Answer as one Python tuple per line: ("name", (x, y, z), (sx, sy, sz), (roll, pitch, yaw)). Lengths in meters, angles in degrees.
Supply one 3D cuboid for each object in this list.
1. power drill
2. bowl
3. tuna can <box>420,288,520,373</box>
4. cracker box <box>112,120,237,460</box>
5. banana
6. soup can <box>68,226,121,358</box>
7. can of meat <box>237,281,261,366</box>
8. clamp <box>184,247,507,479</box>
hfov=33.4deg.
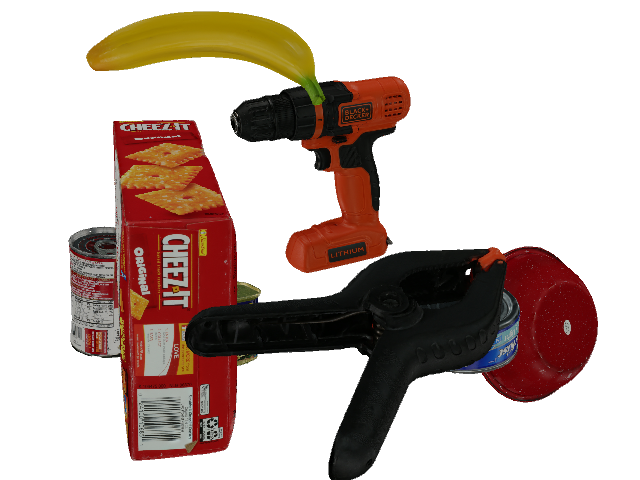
("power drill", (0.002, -0.065, 1.055), (0.184, 0.188, 0.057), (-11, 29, -21))
("bowl", (0.230, 0.086, 1.083), (0.161, 0.162, 0.055), (0, -1, -33))
("tuna can", (0.098, 0.058, 0.756), (0.086, 0.034, 0.086), (0, 25, 0))
("cracker box", (-0.104, 0.023, 0.735), (0.072, 0.164, 0.214), (-2, 22, -11))
("banana", (-0.089, -0.158, 0.876), (0.198, 0.069, 0.037), (8, -35, 2))
("soup can", (-0.194, 0.047, 0.967), (0.068, 0.102, 0.068), (4, 21, -2))
("can of meat", (-0.119, 0.100, 1.217), (0.101, 0.084, 0.058), (-10, 19, -35))
("clamp", (0.034, 0.050, 0.514), (0.171, 0.039, 0.120), (-19, 46, -25))
